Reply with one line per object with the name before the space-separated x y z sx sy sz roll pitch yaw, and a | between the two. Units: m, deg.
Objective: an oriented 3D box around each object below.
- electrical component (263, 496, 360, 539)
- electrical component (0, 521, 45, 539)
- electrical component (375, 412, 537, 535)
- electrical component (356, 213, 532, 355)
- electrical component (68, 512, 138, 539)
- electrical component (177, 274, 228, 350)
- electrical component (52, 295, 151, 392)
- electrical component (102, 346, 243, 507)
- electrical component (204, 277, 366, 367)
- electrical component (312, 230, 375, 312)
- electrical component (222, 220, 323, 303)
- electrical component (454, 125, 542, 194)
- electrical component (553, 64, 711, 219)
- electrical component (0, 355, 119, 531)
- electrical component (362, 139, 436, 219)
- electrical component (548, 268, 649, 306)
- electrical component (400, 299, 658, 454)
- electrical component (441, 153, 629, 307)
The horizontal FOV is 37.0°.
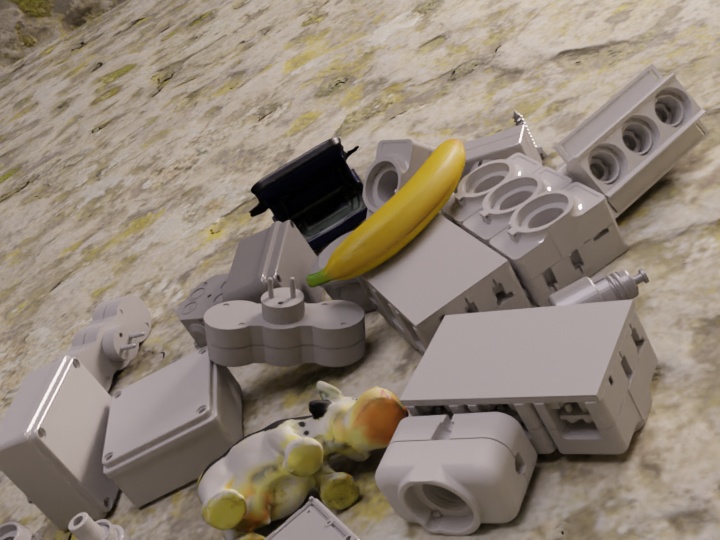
electrical component | -0.026 0.197 0.698 0.062 0.061 0.096 -39 21 -13
electrical component | -0.279 0.239 0.877 0.066 0.055 0.048 -26 28 11
electrical component | 0.062 0.135 0.713 0.095 0.053 0.059 -9 35 36
electrical component | 0.065 0.016 0.893 0.089 0.061 0.150 -35 28 -7
electrical component | -0.201 0.214 0.833 0.048 0.062 0.048 -24 29 14
electrical component | -0.135 0.044 1.056 0.080 0.051 0.080 -24 29 14
electrical component | -0.255 0.078 1.115 0.074 0.052 0.138 -13 31 30
electrical component | -0.160 0.133 0.930 0.109 0.056 0.108 -27 28 7
electrical component | -0.065 0.039 0.919 0.138 0.073 0.052 0 26 5
electrical component | 0.000 0.000 0.995 0.080 0.051 0.080 -24 29 14
electrical component | -0.079 0.014 1.021 0.057 0.078 0.113 -24 29 20
electrical component | 0.123 -0.090 1.024 0.083 0.047 0.075 -15 32 28
electrical component | 0.229 -0.107 0.924 0.121 0.078 0.063 -40 0 -16
electrical component | -0.257 0.151 0.943 0.056 0.108 0.108 -23 29 21
electrical component | 0.041 -0.076 1.025 0.050 0.056 0.089 6 86 49
electrical component | 0.177 0.022 0.797 0.078 0.040 0.040 -29 28 3
electrical component | 0.118 0.078 0.741 0.150 0.061 0.089 -7 36 38
electrical component | 0.141 -0.040 0.910 0.089 0.061 0.150 -34 28 -6
